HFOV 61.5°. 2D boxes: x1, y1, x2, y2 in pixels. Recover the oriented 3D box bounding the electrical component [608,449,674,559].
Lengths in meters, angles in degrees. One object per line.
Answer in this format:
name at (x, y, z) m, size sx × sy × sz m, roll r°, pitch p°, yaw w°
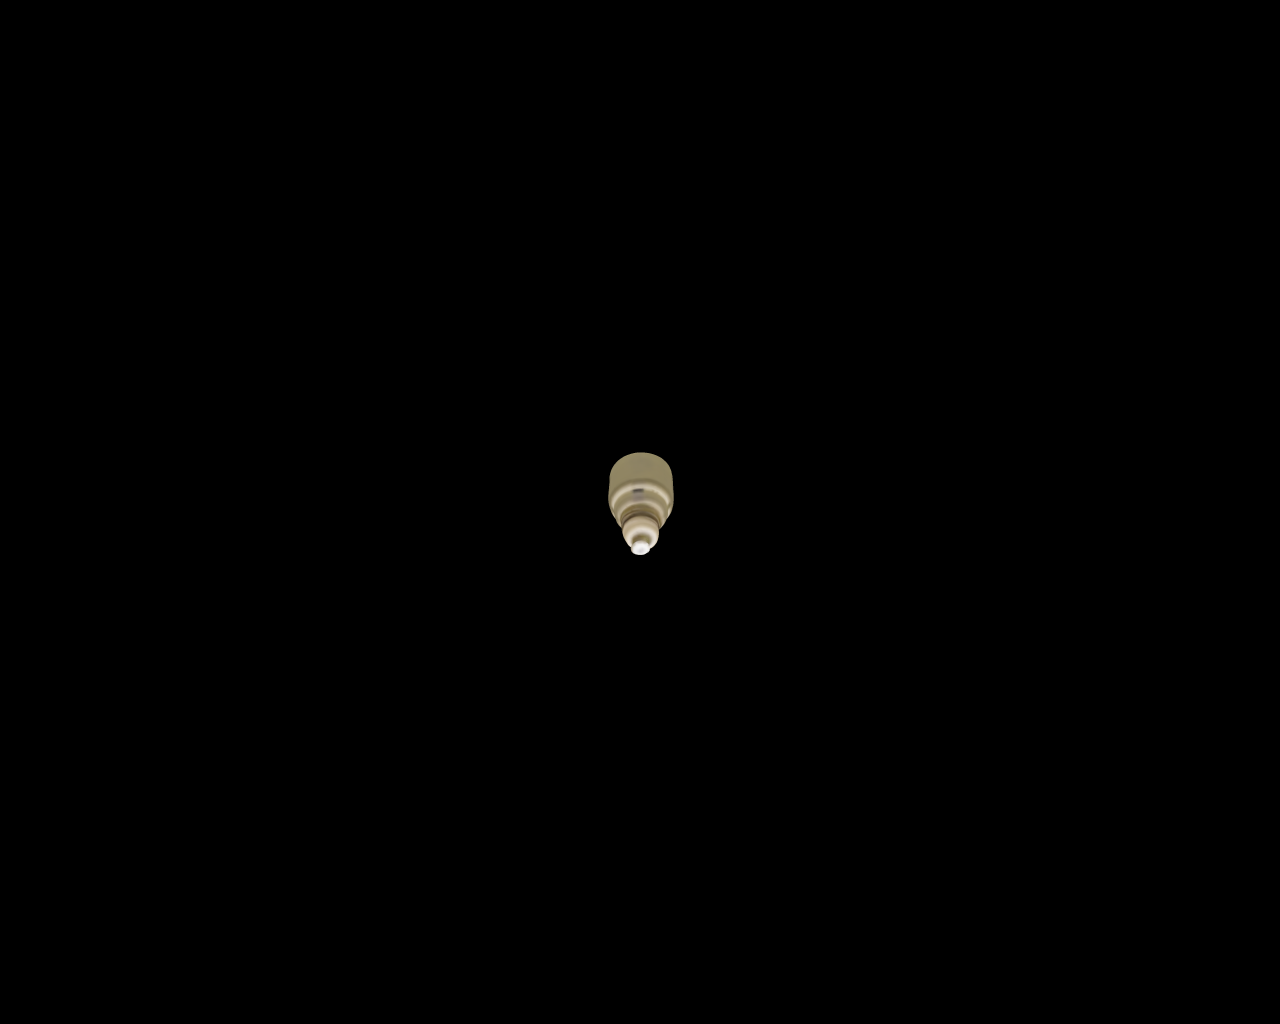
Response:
electrical component at (0.001, -0.003, 0.650) m, size 0.040 × 0.040 × 0.078 m, roll 0°, pitch 41°, yaw 0°
